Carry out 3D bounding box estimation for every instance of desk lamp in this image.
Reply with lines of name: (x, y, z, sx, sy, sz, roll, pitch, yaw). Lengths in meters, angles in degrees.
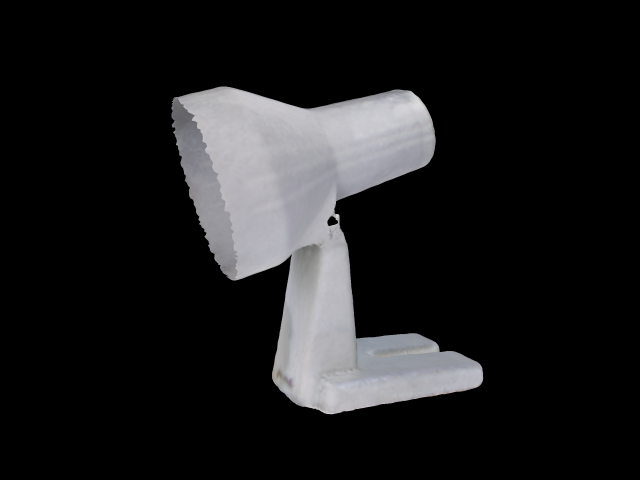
desk lamp: (0.004, 0.001, 0.400, 0.204, 0.213, 0.117, -3, 7, -22)
